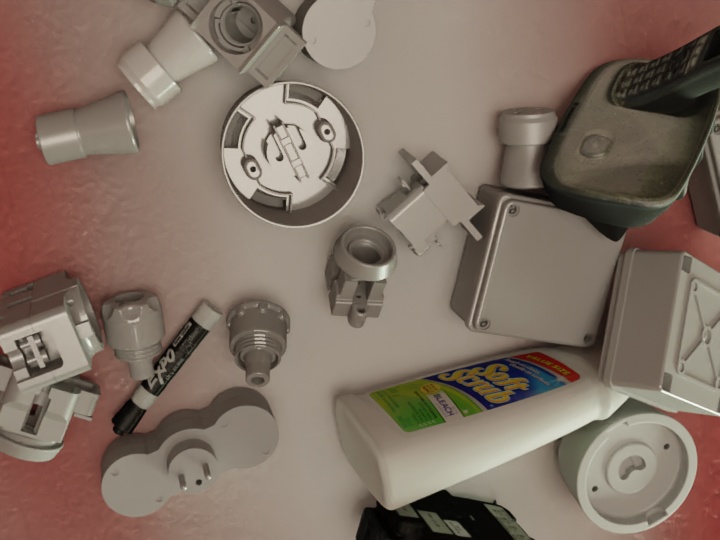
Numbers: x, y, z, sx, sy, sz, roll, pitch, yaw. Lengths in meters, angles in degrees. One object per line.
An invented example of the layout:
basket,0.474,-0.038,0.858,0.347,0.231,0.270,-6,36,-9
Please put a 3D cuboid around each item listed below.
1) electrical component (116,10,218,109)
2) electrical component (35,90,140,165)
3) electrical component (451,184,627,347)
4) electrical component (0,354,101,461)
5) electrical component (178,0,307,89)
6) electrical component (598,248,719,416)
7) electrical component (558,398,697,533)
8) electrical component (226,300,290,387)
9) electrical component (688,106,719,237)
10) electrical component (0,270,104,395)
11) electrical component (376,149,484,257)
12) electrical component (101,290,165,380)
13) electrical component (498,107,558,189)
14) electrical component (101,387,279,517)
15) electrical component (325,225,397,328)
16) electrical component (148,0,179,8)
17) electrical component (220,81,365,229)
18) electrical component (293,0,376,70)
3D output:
electrical component,-0.131,-0.143,0.732,0.055,0.045,0.045,-40,112,0
electrical component,-0.188,-0.094,0.735,0.065,0.044,0.044,-13,109,-5
electrical component,0.138,-0.003,0.836,0.109,0.056,0.108,9,104,-17
electrical component,-0.234,0.100,0.772,0.078,0.058,0.057,21,97,-20
electrical component,-0.076,-0.166,0.723,0.081,0.063,0.042,43,110,-5
electrical component,0.241,0.049,0.825,0.109,0.056,0.108,22,76,-43
electrical component,0.219,0.158,0.903,0.108,0.060,0.108,-4,107,-14
electrical component,-0.075,0.057,0.793,0.048,0.062,0.048,-2,138,-2
electrical component,0.318,-0.092,0.856,0.109,0.056,0.108,-23,110,-7
electrical component,-0.213,0.039,0.741,0.056,0.089,0.050,-20,110,-8
electrical component,0.051,-0.048,0.809,0.064,0.042,0.081,-42,111,2
electrical component,-0.163,0.049,0.782,0.043,0.043,0.062,-10,110,-12
electrical component,0.127,-0.093,0.813,0.045,0.045,0.055,-7,107,-12
electrical component,-0.126,0.142,0.802,0.138,0.073,0.052,-23,110,-7
electrical component,0.000,0.000,0.796,0.048,0.066,0.055,3,138,-15
electrical component,-0.139,-0.211,0.692,0.080,0.080,0.051,40,87,-21
electrical component,-0.050,-0.084,0.759,0.099,0.064,0.099,-4,107,-13
electrical component,-0.004,-0.205,0.730,0.052,0.073,0.138,10,104,-17
